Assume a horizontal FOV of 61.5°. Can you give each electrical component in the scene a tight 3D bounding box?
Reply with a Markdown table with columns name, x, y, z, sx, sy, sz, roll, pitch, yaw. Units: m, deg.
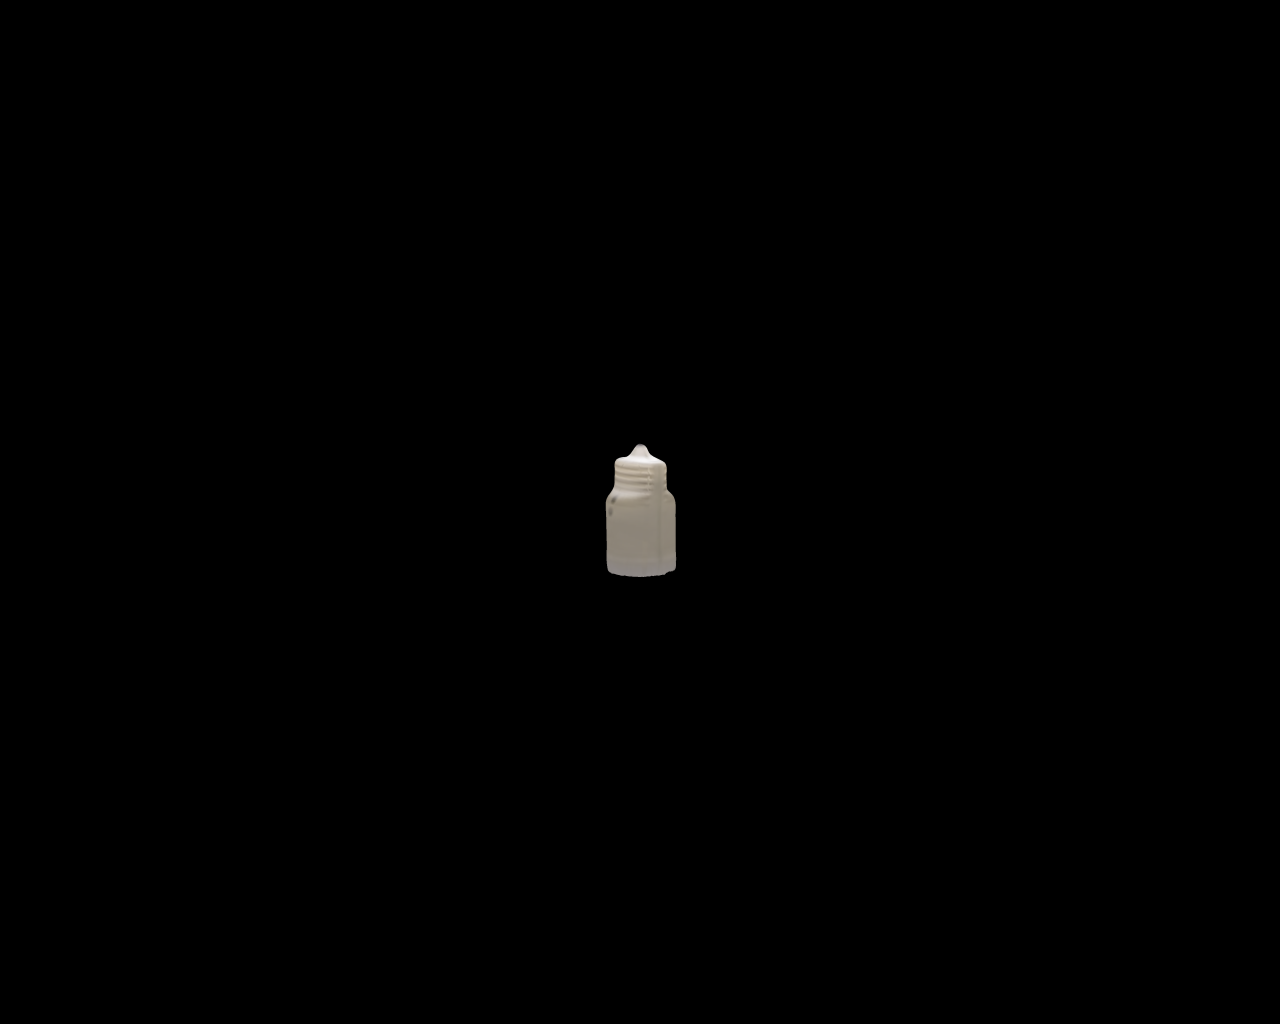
| name | x | y | z | sx | sy | sz | roll | pitch | yaw |
| --- | --- | --- | --- | --- | --- | --- | --- | --- | --- |
| electrical component | 0.001 | -0.003 | 0.650 | 0.043 | 0.080 | 0.043 | 0 | 9 | 0 |
